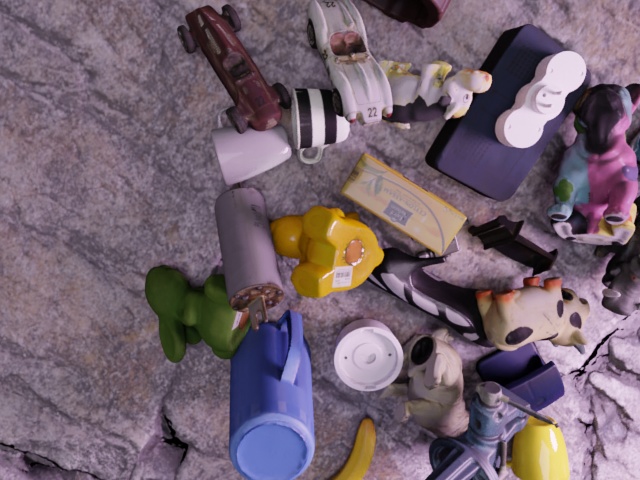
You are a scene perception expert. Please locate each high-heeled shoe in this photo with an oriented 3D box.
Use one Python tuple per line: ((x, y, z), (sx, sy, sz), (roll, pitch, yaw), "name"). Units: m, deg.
((0.174, 0.103, 0.854), (0.145, 0.086, 0.248), (-15, 125, 36), "high-heeled shoe")

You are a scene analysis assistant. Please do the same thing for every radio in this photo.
((0.271, -0.177, 0.782), (0.131, 0.073, 0.229), (30, 102, -8), "radio")

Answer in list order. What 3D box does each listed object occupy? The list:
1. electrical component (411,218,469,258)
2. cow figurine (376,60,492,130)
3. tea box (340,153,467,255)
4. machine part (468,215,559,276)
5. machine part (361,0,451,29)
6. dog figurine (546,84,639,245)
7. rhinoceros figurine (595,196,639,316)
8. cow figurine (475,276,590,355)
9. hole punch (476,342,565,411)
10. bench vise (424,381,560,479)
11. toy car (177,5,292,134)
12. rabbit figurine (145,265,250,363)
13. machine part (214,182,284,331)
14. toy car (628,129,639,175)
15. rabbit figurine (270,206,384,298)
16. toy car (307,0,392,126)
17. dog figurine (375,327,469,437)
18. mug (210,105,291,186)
((0.192, -0.003, 0.844), (0.094, 0.021, 0.063), (-19, 102, 2), "electrical component")
((0.148, -0.197, 0.741), (0.168, 0.068, 0.098), (19, 113, 37), "cow figurine")
((0.119, -0.055, 0.781), (0.170, 0.098, 0.068), (33, 101, 0), "tea box")
((0.304, 0.007, 0.829), (0.139, 0.084, 0.039), (30, 59, -17), "machine part")
((0.094, -0.342, 0.693), (0.179, 0.179, 0.056), (29, 99, -7), "machine part")
((0.408, -0.117, 0.782), (0.109, 0.191, 0.219), (7, 77, 34), "dog figurine")
((0.485, 0.024, 0.812), (0.073, 0.112, 0.190), (26, 93, -9), "rhinoceros figurine")
((0.338, 0.121, 0.825), (0.195, 0.085, 0.127), (-9, 95, -25), "cow figurine")
((0.332, 0.238, 0.871), (0.142, 0.092, 0.115), (-31, 105, 2), "hole punch")
((0.200, 0.313, 0.750), (0.240, 0.129, 0.223), (-26, 138, -32), "bench vise")
((-0.119, -0.240, 0.741), (0.089, 0.053, 0.202), (-30, 86, -11), "toy car")
((-0.192, 0.102, 0.833), (0.170, 0.121, 0.159), (20, 109, 13), "rabbit figurine")
((-0.102, 0.012, 0.756), (0.079, 0.243, 0.079), (-10, 146, -7), "machine part")
((0.545, -0.112, 0.787), (0.109, 0.103, 0.161), (-44, 98, 9), "toy car")
((-0.002, -0.002, 0.786), (0.162, 0.173, 0.121), (-14, 109, -44), "rabbit figurine")
((0.039, -0.245, 0.732), (0.073, 0.056, 0.202), (-13, 71, -17), "toy car")
((0.213, 0.249, 0.875), (0.190, 0.121, 0.172), (30, 104, -22), "dog figurine")
((-0.101, -0.143, 0.784), (0.107, 0.081, 0.109), (-13, 95, -8), "mug")
